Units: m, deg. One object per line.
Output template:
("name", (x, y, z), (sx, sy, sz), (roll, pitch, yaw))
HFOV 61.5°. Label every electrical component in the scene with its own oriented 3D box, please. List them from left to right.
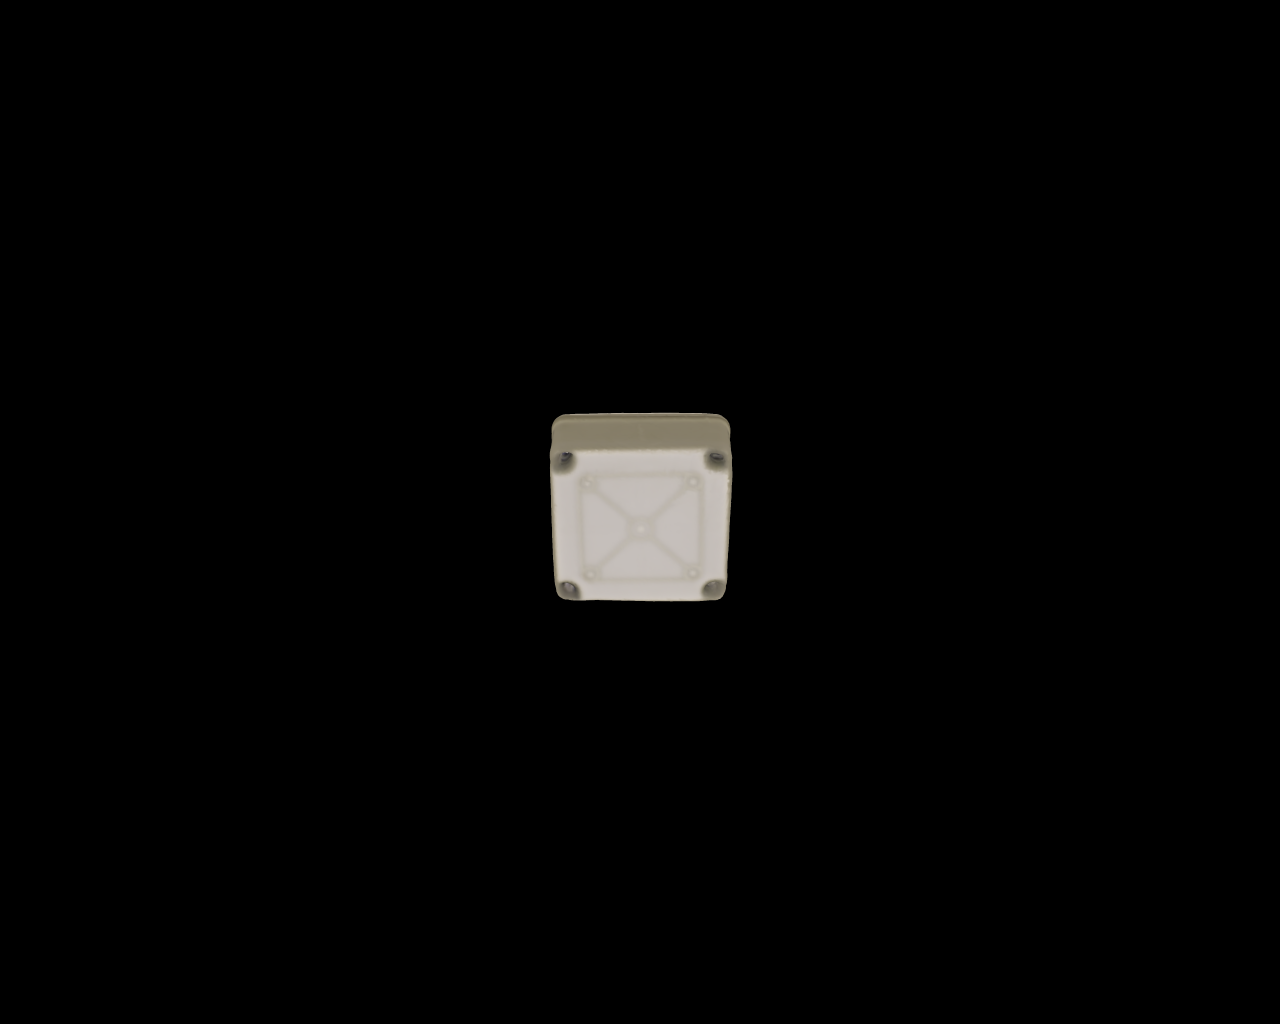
("electrical component", (0.001, -0.003, 0.650), (0.109, 0.108, 0.056), (0, 28, 0))
